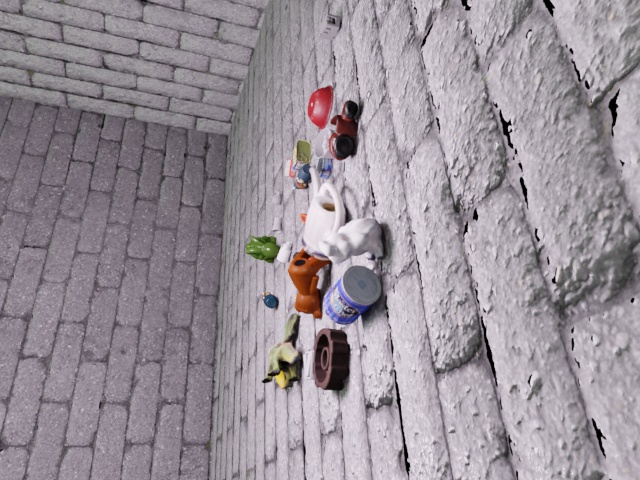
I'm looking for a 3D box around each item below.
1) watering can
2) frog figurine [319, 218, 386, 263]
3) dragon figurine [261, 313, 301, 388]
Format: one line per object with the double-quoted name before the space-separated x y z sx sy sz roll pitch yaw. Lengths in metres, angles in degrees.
"watering can" 0.005 -0.080 1.589 0.354 0.104 0.220 -118 40 -59
"frog figurine" 0.073 -0.001 1.270 0.139 0.159 0.122 -139 60 -69
"dragon figurine" -0.117 0.367 1.791 0.401 0.122 0.249 124 156 -51
